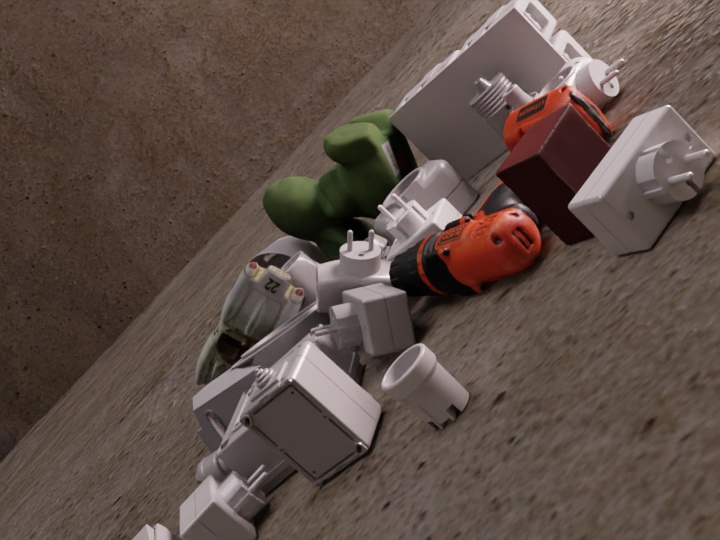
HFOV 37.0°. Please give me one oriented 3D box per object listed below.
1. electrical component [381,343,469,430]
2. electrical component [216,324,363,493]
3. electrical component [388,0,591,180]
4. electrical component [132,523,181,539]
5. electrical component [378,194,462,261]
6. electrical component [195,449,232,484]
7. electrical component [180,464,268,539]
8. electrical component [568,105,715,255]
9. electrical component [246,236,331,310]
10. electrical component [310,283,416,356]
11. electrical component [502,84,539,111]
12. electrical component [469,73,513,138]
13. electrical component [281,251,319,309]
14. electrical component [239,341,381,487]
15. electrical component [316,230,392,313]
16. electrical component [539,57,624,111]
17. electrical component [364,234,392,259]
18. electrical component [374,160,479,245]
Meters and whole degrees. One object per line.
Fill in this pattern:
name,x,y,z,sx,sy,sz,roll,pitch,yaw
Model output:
electrical component,0.044,0.078,0.708,0.040,0.046,0.040,-44,12,12
electrical component,-0.058,0.116,0.909,0.109,0.056,0.108,-42,13,22
electrical component,0.134,-0.184,1.104,0.186,0.105,0.060,-37,15,38
electrical component,-0.159,0.245,0.830,0.061,0.061,0.096,-48,12,-3
electrical component,0.050,-0.038,0.987,0.066,0.077,0.047,-39,14,34
electrical component,-0.121,0.178,0.983,0.061,0.035,0.035,-38,15,28
electrical component,-0.101,0.186,0.854,0.076,0.047,0.066,-47,12,-1
electrical component,0.184,-0.058,0.659,0.083,0.047,0.076,-51,12,-18
electrical component,-0.078,0.011,1.229,0.099,0.099,0.064,-39,8,32
electrical component,-0.003,0.044,0.897,0.076,0.047,0.083,-12,6,-12
electrical component,0.158,-0.144,0.992,0.048,0.062,0.048,-44,12,12
electrical component,0.142,-0.154,1.038,0.043,0.081,0.043,-44,12,12
electrical component,-0.053,0.020,1.155,0.044,0.077,0.079,-49,12,-9
electrical component,-0.040,0.100,0.801,0.062,0.096,0.061,-40,13,29
electrical component,0.000,0.000,0.960,0.044,0.077,0.079,-100,10,-62
electrical component,0.199,-0.158,0.942,0.079,0.044,0.077,-34,17,46
electrical component,0.020,-0.001,1.023,0.048,0.055,0.066,-31,19,52
electrical component,0.062,-0.062,1.066,0.095,0.059,0.054,-48,12,-6
